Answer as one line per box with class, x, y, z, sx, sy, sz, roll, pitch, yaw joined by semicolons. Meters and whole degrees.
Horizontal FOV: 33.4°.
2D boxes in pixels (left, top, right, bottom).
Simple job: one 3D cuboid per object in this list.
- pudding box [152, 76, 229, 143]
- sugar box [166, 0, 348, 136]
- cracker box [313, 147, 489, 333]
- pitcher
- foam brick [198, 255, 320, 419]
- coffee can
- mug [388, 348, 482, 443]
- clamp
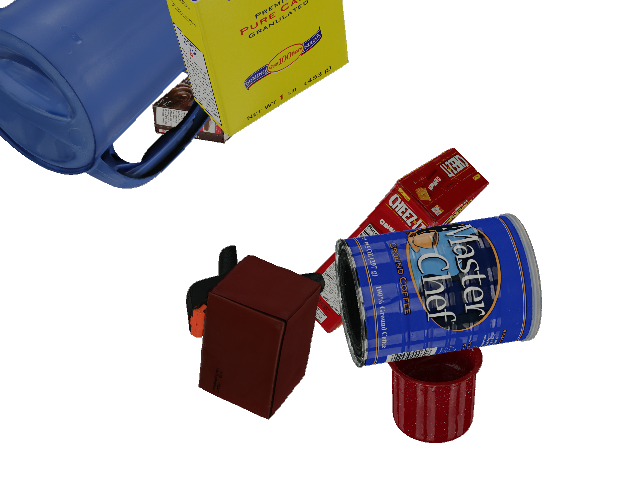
pudding box;-0.134;-0.155;1.251;0.090;0.039;0.113;9;30;13
sugar box;-0.036;-0.143;0.574;0.093;0.048;0.176;-35;-27;-14
cracker box;0.083;-0.003;1.272;0.214;0.072;0.163;-48;-8;34
pitcher;-0.151;-0.165;0.857;0.145;0.149;0.242;20;51;27
foam brick;-0.038;0.058;0.655;0.053;0.078;0.051;22;35;17
coffee can;0.090;0.039;0.841;0.140;0.103;0.103;-8;1;-7
mug;0.120;0.141;1.068;0.093;0.081;0.117;22;39;34
clamp;-0.087;0.048;1.065;0.120;0.039;0.171;15;21;31
